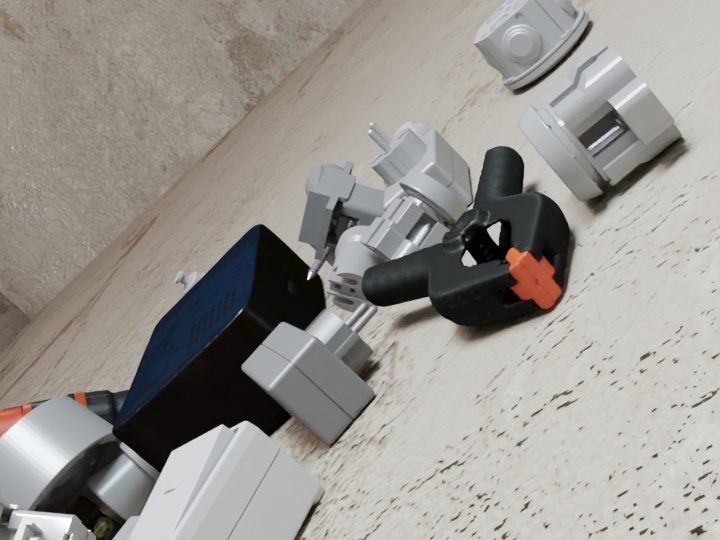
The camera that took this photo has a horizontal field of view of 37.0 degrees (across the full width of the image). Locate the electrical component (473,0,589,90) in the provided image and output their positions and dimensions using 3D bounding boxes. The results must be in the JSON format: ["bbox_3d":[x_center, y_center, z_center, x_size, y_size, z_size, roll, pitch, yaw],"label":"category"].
[{"bbox_3d":[0.129,-0.179,0.813,0.080,0.051,0.080,-42,14,13],"label":"electrical component"}]

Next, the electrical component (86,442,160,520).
[{"bbox_3d":[-0.154,0.140,0.742,0.055,0.045,0.045,-48,14,-12],"label":"electrical component"}]

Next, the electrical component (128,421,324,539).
[{"bbox_3d":[-0.073,0.126,0.510,0.062,0.061,0.096,-32,19,44],"label":"electrical component"}]

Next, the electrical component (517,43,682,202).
[{"bbox_3d":[0.116,-0.071,0.530,0.057,0.058,0.078,-40,15,13],"label":"electrical component"}]

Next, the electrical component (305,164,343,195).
[{"bbox_3d":[-0.026,-0.066,0.968,0.044,0.044,0.065,-43,19,11],"label":"electrical component"}]

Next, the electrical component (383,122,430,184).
[{"bbox_3d":[0.036,-0.089,0.862,0.035,0.035,0.061,-29,25,50],"label":"electrical component"}]

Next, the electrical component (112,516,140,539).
[{"bbox_3d":[-0.123,0.169,0.565,0.065,0.047,0.077,-53,15,-28],"label":"electrical component"}]

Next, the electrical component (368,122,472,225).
[{"bbox_3d":[0.033,-0.071,0.731,0.047,0.076,0.083,-42,14,18],"label":"electrical component"}]

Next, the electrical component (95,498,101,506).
[{"bbox_3d":[-0.243,0.194,0.856,0.064,0.042,0.081,-37,16,20],"label":"electrical component"}]

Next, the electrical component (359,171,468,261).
[{"bbox_3d":[0.035,-0.028,0.670,0.055,0.048,0.066,-54,14,-2],"label":"electrical component"}]

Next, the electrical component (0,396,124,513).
[{"bbox_3d":[-0.222,0.137,0.747,0.108,0.060,0.108,-50,-13,-16],"label":"electrical component"}]

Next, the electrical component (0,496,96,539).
[{"bbox_3d":[-0.187,0.190,0.569,0.078,0.063,0.121,77,-162,-56],"label":"electrical component"}]

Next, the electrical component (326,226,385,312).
[{"bbox_3d":[0.000,0.000,0.704,0.040,0.040,0.046,-35,23,37],"label":"electrical component"}]

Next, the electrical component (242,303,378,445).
[{"bbox_3d":[-0.018,0.048,0.603,0.075,0.047,0.083,-48,14,-9],"label":"electrical component"}]

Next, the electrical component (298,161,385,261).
[{"bbox_3d":[-0.006,-0.040,0.771,0.081,0.064,0.042,-70,-6,-58],"label":"electrical component"}]

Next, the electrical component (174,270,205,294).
[{"bbox_3d":[-0.123,0.024,0.928,0.040,0.078,0.040,-51,21,28],"label":"electrical component"}]
